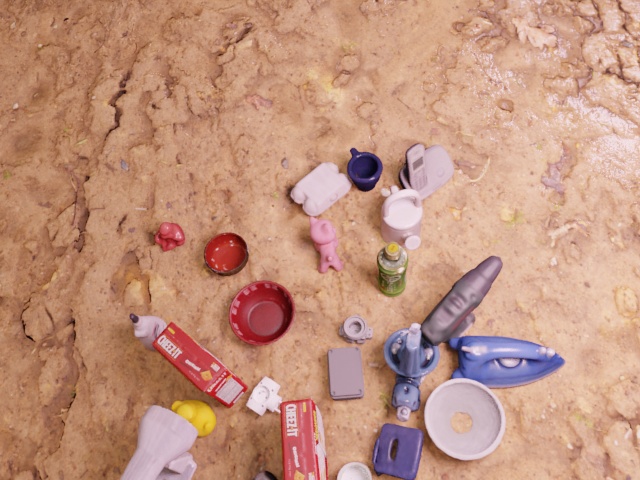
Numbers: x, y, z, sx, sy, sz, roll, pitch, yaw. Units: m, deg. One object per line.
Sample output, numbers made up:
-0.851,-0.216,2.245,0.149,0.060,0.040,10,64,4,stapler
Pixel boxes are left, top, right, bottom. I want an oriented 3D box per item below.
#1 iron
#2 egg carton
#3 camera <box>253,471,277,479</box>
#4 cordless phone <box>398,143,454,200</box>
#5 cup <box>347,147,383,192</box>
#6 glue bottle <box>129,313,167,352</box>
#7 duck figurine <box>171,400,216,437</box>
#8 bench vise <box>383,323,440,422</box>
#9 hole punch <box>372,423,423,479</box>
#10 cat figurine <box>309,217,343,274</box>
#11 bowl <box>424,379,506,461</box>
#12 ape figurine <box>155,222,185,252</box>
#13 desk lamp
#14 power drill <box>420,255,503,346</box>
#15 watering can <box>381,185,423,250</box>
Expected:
0.416,0.251,1.242,0.258,0.141,0.118,-2,65,5,iron
0.004,-0.133,1.503,0.150,0.069,0.107,-41,68,-12,egg carton
-0.118,0.571,1.176,0.136,0.101,0.143,38,75,21,camera
0.268,-0.195,1.438,0.148,0.185,0.094,-39,67,-11,cordless phone
0.112,-0.178,1.498,0.092,0.095,0.117,-28,65,-7,cup
-0.407,0.204,1.337,0.037,0.173,0.078,-2,65,6,glue bottle
-0.288,0.395,1.284,0.104,0.086,0.077,28,71,17,duck figurine
0.201,0.270,1.213,0.121,0.220,0.207,-9,65,3,bench vise
0.164,0.448,1.207,0.101,0.091,0.109,10,67,11,hole punch
0.013,0.005,1.412,0.067,0.118,0.127,-14,65,0,cat figurine
0.306,0.387,1.228,0.167,0.075,0.167,-2,65,5,bowl
-0.390,-0.017,1.481,0.077,0.092,0.076,17,68,14,ape figurine
-0.331,0.462,1.188,0.117,0.214,0.203,18,69,14,desk lamp
0.307,0.149,1.263,0.075,0.208,0.230,41,76,21,power drill
0.201,-0.058,1.378,0.101,0.194,0.172,-34,66,-9,watering can
